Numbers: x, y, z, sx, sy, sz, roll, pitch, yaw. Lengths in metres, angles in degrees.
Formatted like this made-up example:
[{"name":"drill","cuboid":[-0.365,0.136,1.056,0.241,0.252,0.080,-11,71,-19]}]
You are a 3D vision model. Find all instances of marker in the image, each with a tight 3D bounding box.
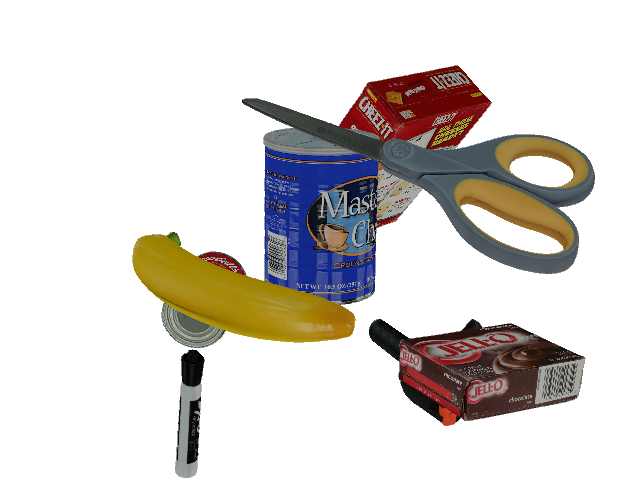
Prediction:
[{"name":"marker","cuboid":[-0.109,0.144,0.887,0.020,0.121,0.020,5,26,-3]}]

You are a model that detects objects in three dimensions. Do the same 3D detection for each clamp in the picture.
[{"name":"clamp","cuboid":[0.126,0.124,1.072,0.120,0.039,0.171,-9,30,-9]}]

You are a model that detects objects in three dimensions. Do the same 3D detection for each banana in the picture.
[{"name":"banana","cuboid":[-0.067,0.028,0.698,0.069,0.037,0.198,-25,34,-36]}]

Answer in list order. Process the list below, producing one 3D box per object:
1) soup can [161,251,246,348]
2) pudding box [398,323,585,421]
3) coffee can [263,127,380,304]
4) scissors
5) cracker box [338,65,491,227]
[{"name":"soup can","cuboid":[-0.117,0.060,1.086,0.068,0.068,0.102,0,18,8]},{"name":"pudding box","cuboid":[0.130,0.098,0.818,0.113,0.039,0.090,-3,16,-29]},{"name":"coffee can","cuboid":[0.000,-0.024,0.952,0.103,0.140,0.103,1,16,0]},{"name":"scissors","cuboid":[0.061,-0.051,0.581,0.202,0.016,0.096,36,58,25]},{"name":"cracker box","cuboid":[0.069,-0.093,1.201,0.163,0.072,0.214,-19,-26,-45]}]
